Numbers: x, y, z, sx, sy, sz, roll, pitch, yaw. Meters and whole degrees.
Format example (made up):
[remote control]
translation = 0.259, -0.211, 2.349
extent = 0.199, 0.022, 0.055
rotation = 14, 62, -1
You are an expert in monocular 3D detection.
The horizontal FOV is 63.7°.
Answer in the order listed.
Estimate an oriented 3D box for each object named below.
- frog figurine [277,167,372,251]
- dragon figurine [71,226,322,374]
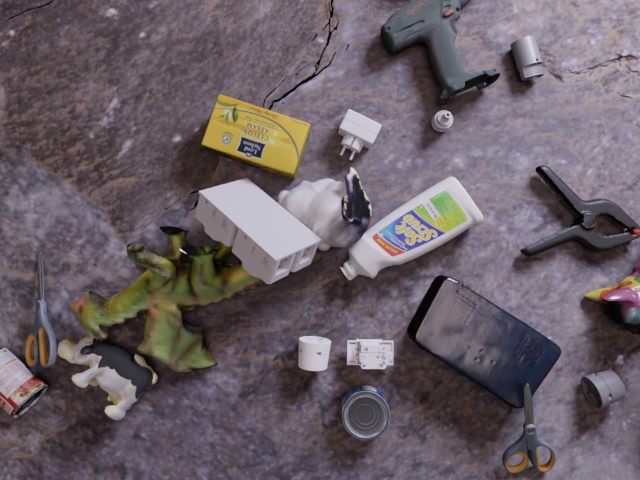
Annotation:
[frog figurine]
translation = 0.003, -0.045, 0.892
extent = 0.158, 0.140, 0.121
rotation = -16, -29, 31
[dragon figurine]
translation = -0.210, 0.110, 0.882
extent = 0.410, 0.240, 0.123
rotation = 7, 14, -11
